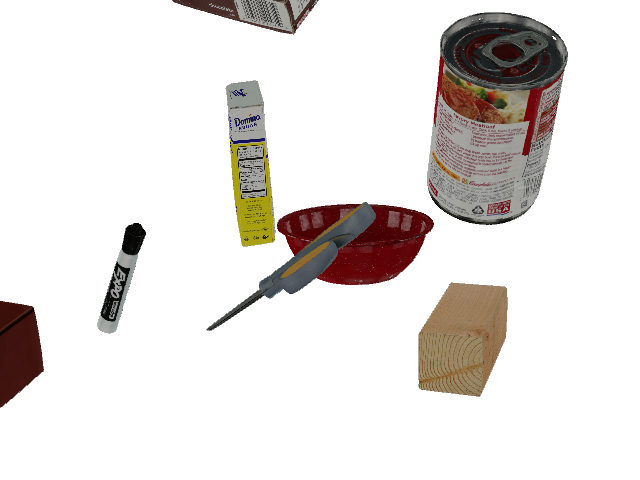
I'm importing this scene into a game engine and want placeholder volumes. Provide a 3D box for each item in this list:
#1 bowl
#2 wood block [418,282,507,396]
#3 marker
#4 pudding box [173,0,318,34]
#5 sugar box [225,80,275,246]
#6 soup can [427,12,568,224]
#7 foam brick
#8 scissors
[{"bbox_3d":[0.036,0.007,1.099,0.162,0.055,0.162,-1,15,0],"label":"bowl"},{"bbox_3d":[0.210,0.139,1.552,0.091,0.090,0.205,4,19,18],"label":"wood block"},{"bbox_3d":[-0.183,0.035,0.985,0.020,0.121,0.020,16,31,-10],"label":"marker"},{"bbox_3d":[-0.048,-0.206,0.795,0.114,0.090,0.039,21,-28,22],"label":"pudding box"},{"bbox_3d":[-0.084,-0.091,1.267,0.048,0.176,0.093,-8,26,-4],"label":"sugar box"},{"bbox_3d":[0.097,-0.067,0.603,0.068,0.068,0.102,0,-44,-1],"label":"soup can"},{"bbox_3d":[-0.232,0.080,0.715,0.053,0.051,0.078,8,28,24],"label":"foam brick"},{"bbox_3d":[-0.037,0.038,0.806,0.202,0.016,0.096,-38,6,28],"label":"scissors"}]
